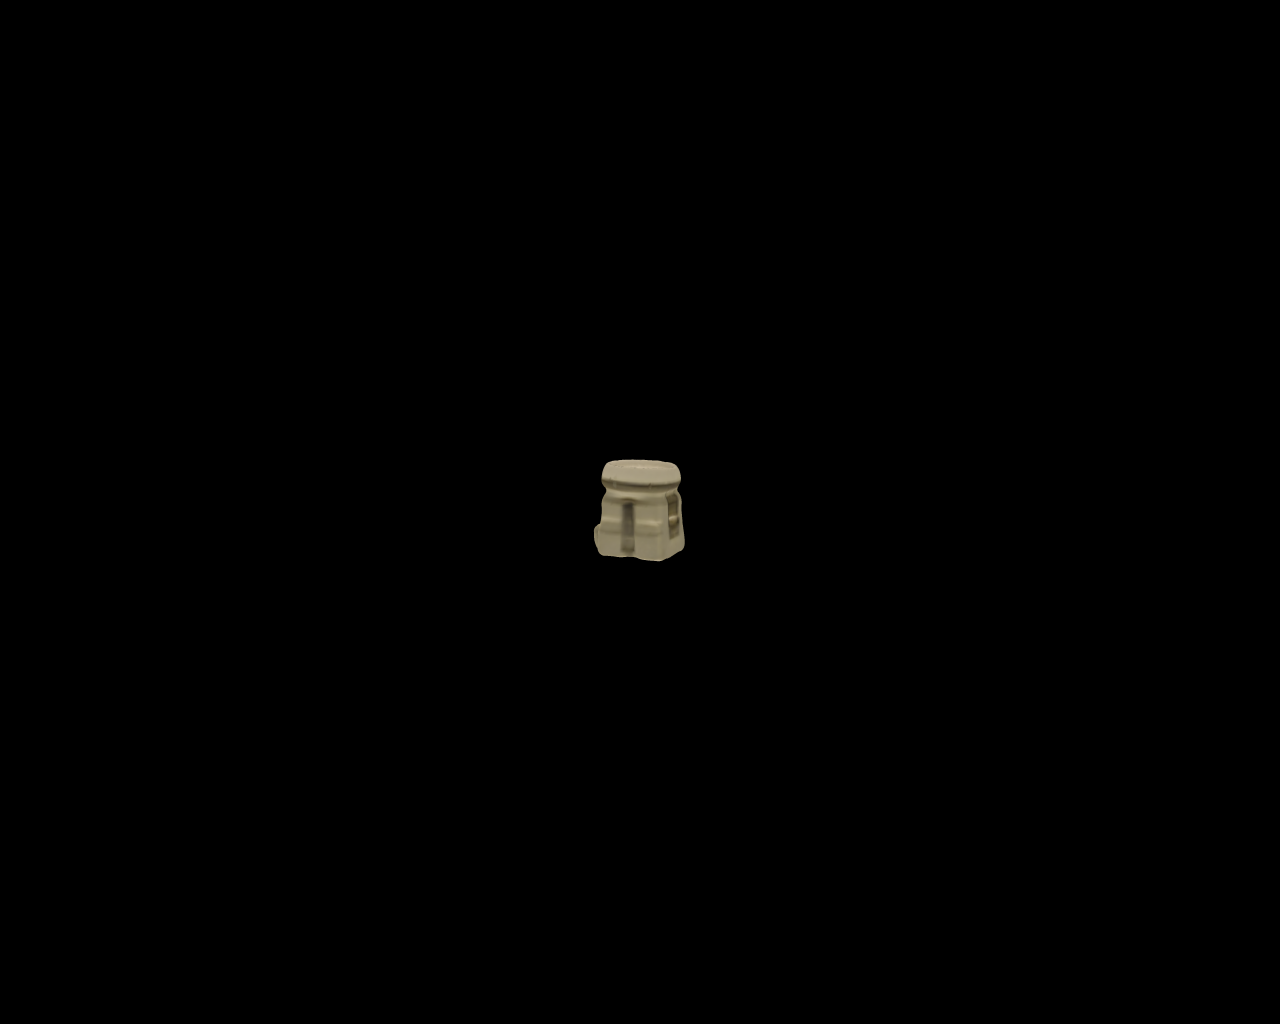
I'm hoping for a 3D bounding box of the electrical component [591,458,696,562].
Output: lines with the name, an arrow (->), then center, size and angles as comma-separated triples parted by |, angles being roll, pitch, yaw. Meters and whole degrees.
electrical component -> 0.001, -0.003, 0.650 | 0.066, 0.055, 0.048 | 5, 12, 24
